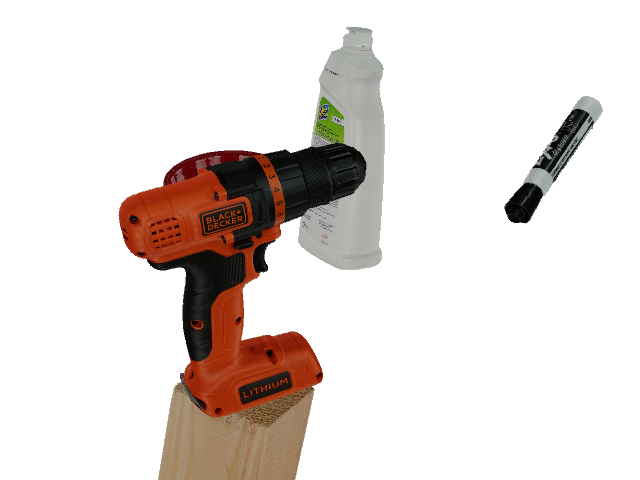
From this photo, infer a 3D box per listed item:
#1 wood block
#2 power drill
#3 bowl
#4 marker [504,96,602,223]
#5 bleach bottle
[{"bbox_3d":[-0.080,0.213,0.899,0.090,0.206,0.090,19,21,19],"label":"wood block"},{"bbox_3d":[-0.045,0.027,0.788,0.184,0.188,0.057,-16,28,-17],"label":"power drill"},{"bbox_3d":[-0.113,-0.053,1.325,0.162,0.055,0.162,0,31,0],"label":"bowl"},{"bbox_3d":[0.160,-0.055,0.733,0.020,0.020,0.121,0,43,48],"label":"marker"},{"bbox_3d":[0.032,-0.102,1.156,0.067,0.251,0.103,-9,25,-36],"label":"bleach bottle"}]
